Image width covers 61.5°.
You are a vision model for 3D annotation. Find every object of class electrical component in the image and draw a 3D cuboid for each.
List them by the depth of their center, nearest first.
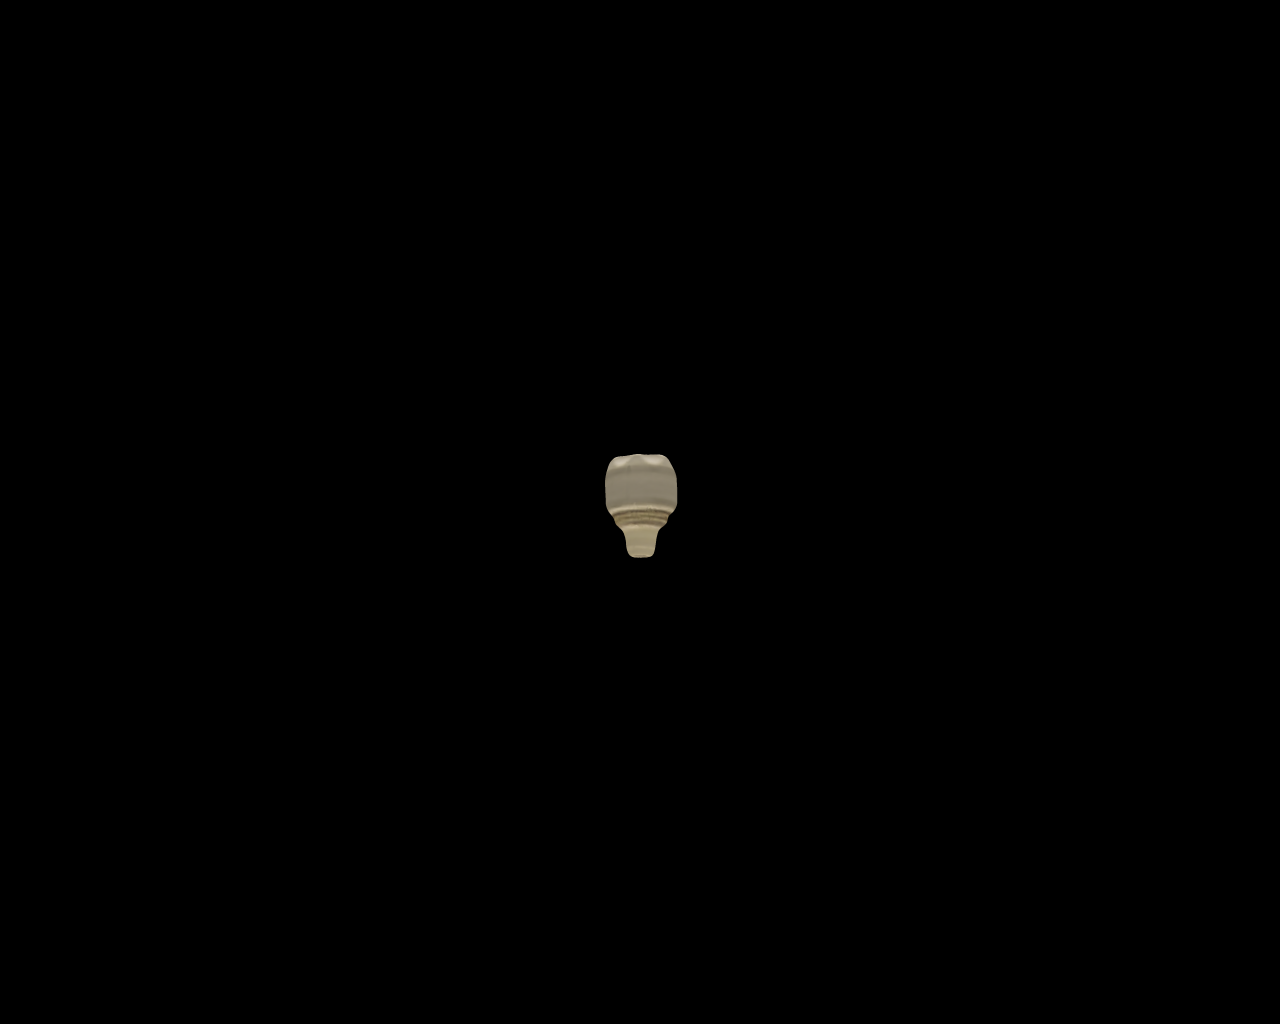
[{"bbox_3d":[0.001,-0.003,0.650,0.043,0.062,0.043,0,-11,0],"label":"electrical component"}]
